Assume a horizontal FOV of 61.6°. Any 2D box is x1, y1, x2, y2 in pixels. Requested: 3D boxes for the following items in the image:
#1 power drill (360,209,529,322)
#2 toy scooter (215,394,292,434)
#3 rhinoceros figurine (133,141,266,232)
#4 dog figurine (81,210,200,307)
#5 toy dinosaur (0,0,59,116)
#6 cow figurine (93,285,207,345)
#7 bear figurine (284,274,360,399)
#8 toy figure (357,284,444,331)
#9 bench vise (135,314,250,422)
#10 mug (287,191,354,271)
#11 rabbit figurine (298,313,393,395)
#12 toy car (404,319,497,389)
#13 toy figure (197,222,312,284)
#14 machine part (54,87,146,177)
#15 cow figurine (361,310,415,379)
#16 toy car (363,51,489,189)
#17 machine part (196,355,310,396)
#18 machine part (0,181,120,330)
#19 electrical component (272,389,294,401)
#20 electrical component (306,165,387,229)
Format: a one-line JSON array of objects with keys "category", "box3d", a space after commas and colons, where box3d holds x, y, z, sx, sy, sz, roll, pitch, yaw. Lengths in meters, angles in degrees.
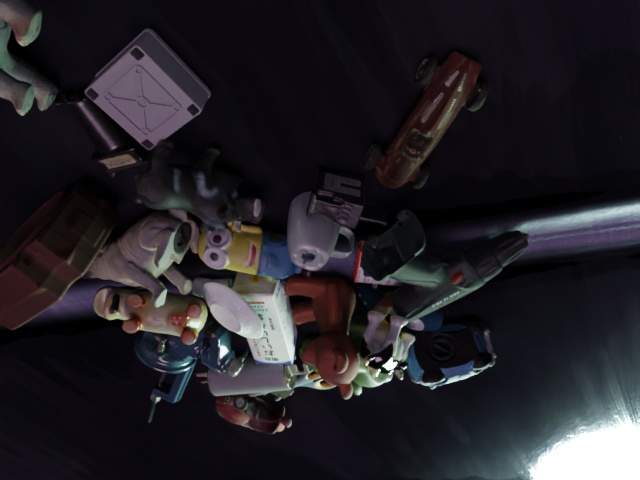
[{"category": "power drill", "box3d": [0.174, 0.028, 0.799, 0.232, 0.086, 0.207, -39, 143, 25]}, {"category": "toy scooter", "box3d": [-0.136, 0.381, 1.182, 0.183, 0.075, 0.135, 33, 153, -25]}, {"category": "rhinoceros figurine", "box3d": [-0.160, -0.066, 0.743, 0.190, 0.112, 0.073, 12, 144, -41]}, {"category": "dog figurine", "box3d": [-0.299, 0.002, 0.856, 0.191, 0.121, 0.172, 20, 95, 16]}, {"category": "toy dinosaur", "box3d": [-0.395, -0.259, 0.600, 0.192, 0.131, 0.404, 22, 126, -15]}, {"category": "cow figurine", "box3d": [-0.290, 0.115, 0.922, 0.195, 0.127, 0.085, 10, 93, -2]}, {"category": "bear figurine", "box3d": [0.003, 0.154, 0.884, 0.132, 0.196, 0.120, -3, 136, 11]}, {"category": "toy figure", "box3d": [0.136, 0.116, 0.929, 0.154, 0.058, 0.064, 17, 114, -7]}, {"category": "bench vise", "box3d": [-0.261, 0.230, 1.026, 0.224, 0.129, 0.240, 24, 114, -6]}, {"category": "mug", "box3d": [-0.002, -0.002, 0.796, 0.109, 0.107, 0.081, 29, 131, -17]}, {"category": "rabbit figurine", "box3d": [0.046, 0.216, 1.019, 0.170, 0.121, 0.159, -3, 143, 35]}, {"category": "toy car", "box3d": [0.233, 0.208, 0.985, 0.162, 0.109, 0.102, -14, 154, 4]}, {"category": "toy figure", "box3d": [-0.103, 0.021, 0.849, 0.180, 0.082, 0.089, 9, 161, -11]}, {"category": "machine part", "box3d": [-0.303, -0.148, 0.743, 0.084, 0.039, 0.138, -8, 135, 26]}, {"category": "cow figurine", "box3d": [0.111, 0.188, 0.884, 0.068, 0.098, 0.167, 11, 154, 24]}, {"category": "toy car", "box3d": [0.132, -0.143, 0.686, 0.089, 0.053, 0.202, 24, 133, -11]}, {"category": "machine part", "box3d": [-0.138, 0.274, 1.096, 0.243, 0.079, 0.079, -9, 132, 13]}, {"category": "machine part", "box3d": [-0.410, 0.018, 0.798, 0.201, 0.201, 0.087, -29, 122, 30]}, {"category": "electrical component", "box3d": [-0.089, 0.322, 1.174, 0.063, 0.021, 0.094, 29, 129, -20]}, {"category": "electrical component", "box3d": [0.043, -0.056, 0.763, 0.119, 0.075, 0.047, 15, 134, -2]}]
